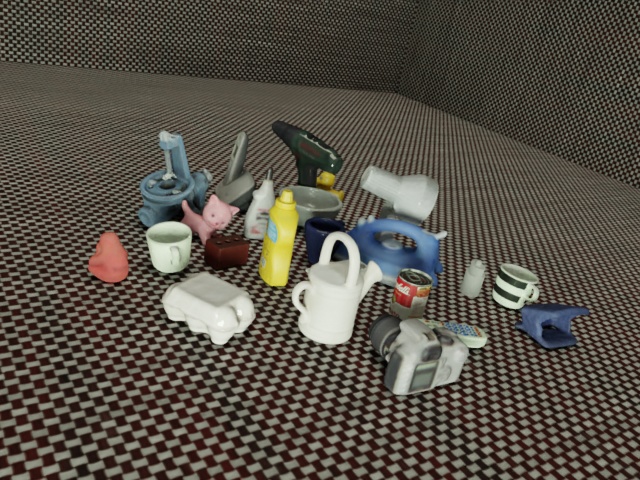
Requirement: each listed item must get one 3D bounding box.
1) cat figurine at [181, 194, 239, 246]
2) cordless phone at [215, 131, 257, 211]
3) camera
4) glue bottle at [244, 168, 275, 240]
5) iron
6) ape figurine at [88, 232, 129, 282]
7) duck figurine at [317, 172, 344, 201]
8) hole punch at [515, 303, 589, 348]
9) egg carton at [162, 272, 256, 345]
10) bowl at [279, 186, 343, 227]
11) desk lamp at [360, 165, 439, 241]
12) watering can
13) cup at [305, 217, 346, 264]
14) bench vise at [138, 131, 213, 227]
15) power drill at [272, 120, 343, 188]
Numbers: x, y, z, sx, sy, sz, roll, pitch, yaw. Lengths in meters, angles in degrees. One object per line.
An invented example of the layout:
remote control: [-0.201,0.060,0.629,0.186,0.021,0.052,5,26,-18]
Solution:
cat figurine: [-0.247,-0.052,1.259,0.127,0.118,0.067,14,24,5]
cordless phone: [-0.209,-0.177,1.471,0.094,0.185,0.147,0,26,-24]
camera: [0.157,0.174,0.967,0.143,0.101,0.136,-3,28,-31]
glue bottle: [-0.128,-0.085,1.319,0.078,0.173,0.037,2,26,-22]
iron: [0.153,0.012,1.276,0.257,0.141,0.119,18,24,13]
ape figurine: [-0.386,0.026,1.053,0.078,0.092,0.075,-12,33,-42]
duck figurine: [0.021,-0.151,1.645,0.104,0.086,0.077,15,24,8]
hole punch: [0.470,0.157,1.165,0.109,0.091,0.100,-2,27,-28]
egg carton: [-0.188,0.114,0.980,0.150,0.069,0.107,22,26,22]
bowl: [-0.029,-0.077,1.470,0.167,0.075,0.167,10,24,-4]
desk lamp: [0.159,-0.067,1.365,0.203,0.213,0.117,7,24,-11]
watering can: [0.031,0.075,1.014,0.100,0.194,0.173,25,27,28]
cup: [0.012,0.005,1.283,0.091,0.095,0.118,26,27,29]
bench vise: [-0.333,-0.153,1.318,0.121,0.220,0.207,15,24,7]
power drill: [-0.052,-0.199,1.564,0.229,0.208,0.076,23,26,24]
